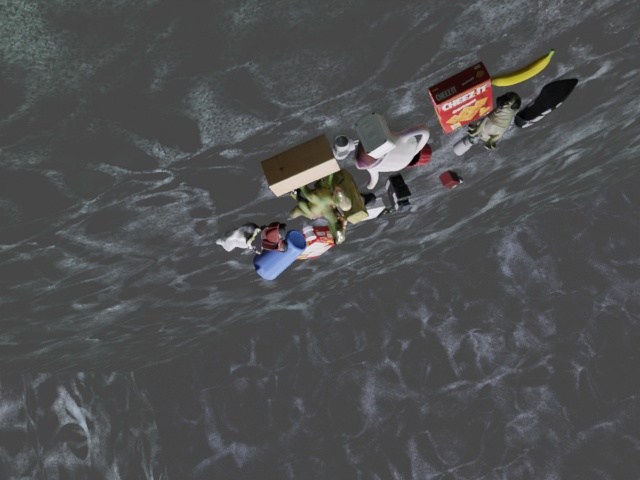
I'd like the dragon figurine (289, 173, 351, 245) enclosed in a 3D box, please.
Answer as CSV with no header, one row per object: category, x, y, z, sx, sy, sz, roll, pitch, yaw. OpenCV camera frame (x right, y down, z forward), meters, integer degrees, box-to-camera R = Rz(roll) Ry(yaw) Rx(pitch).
dragon figurine,0.005,-0.088,1.757,0.123,0.246,0.402,-17,161,-25

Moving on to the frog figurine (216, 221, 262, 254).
frog figurine,-0.298,-0.014,1.904,0.160,0.122,0.137,11,-177,22

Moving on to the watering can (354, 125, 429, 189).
watering can,0.201,-0.259,1.668,0.225,0.105,0.341,-3,153,-39
